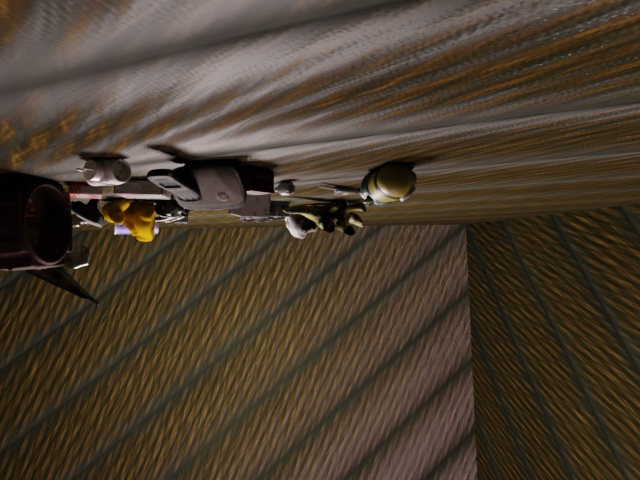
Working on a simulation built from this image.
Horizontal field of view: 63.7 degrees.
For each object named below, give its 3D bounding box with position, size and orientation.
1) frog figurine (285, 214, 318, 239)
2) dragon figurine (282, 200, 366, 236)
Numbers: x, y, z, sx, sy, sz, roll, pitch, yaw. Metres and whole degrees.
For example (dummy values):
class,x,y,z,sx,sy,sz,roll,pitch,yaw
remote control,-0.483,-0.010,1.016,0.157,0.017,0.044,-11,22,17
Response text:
class,x,y,z,sx,sy,sz,roll,pitch,yaw
frog figurine,-0.101,-0.074,2.079,0.160,0.124,0.135,8,152,46
dragon figurine,0.006,-0.093,1.851,0.409,0.122,0.243,10,-179,-30
